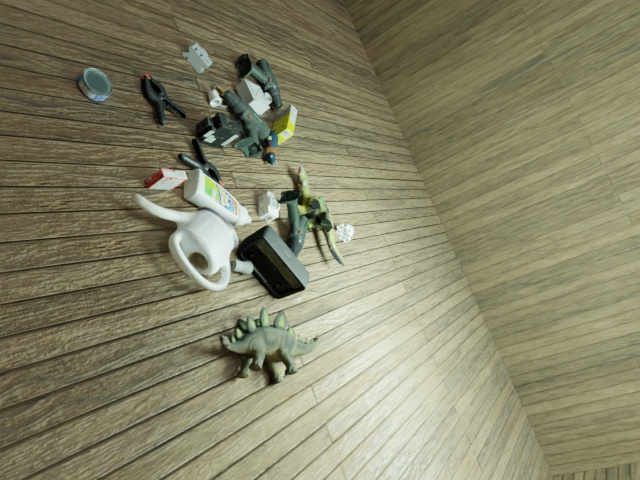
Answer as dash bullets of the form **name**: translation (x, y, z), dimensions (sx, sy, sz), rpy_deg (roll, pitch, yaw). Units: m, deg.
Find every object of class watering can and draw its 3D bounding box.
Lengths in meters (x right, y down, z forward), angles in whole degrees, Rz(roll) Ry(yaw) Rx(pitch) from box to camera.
- **watering can**: translation (-0.347, -0.022, 1.408), dimensions (0.103, 0.344, 0.229), rpy_deg (-27, 18, 28)

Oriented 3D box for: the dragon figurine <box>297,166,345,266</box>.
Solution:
- **dragon figurine**: translation (0.006, -0.103, 2.053), dimensions (0.121, 0.408, 0.246), rpy_deg (-27, 9, 21)
